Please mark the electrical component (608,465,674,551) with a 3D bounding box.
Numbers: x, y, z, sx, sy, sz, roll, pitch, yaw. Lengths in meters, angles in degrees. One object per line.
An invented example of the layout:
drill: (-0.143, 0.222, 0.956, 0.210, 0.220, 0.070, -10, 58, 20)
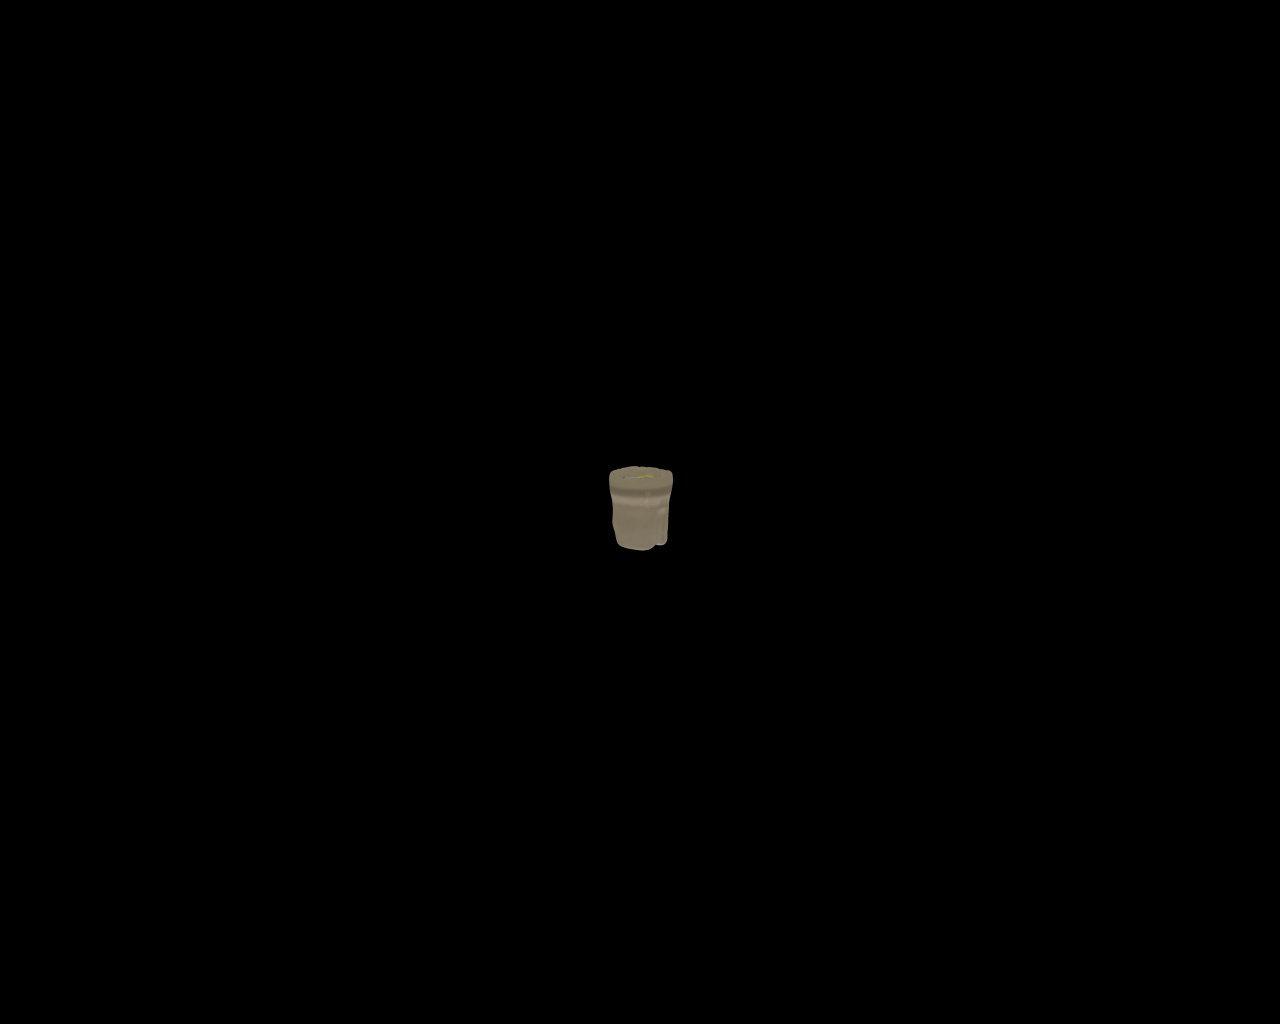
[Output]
electrical component: (0.001, -0.003, 0.650, 0.040, 0.046, 0.040, 0, 11, 0)
